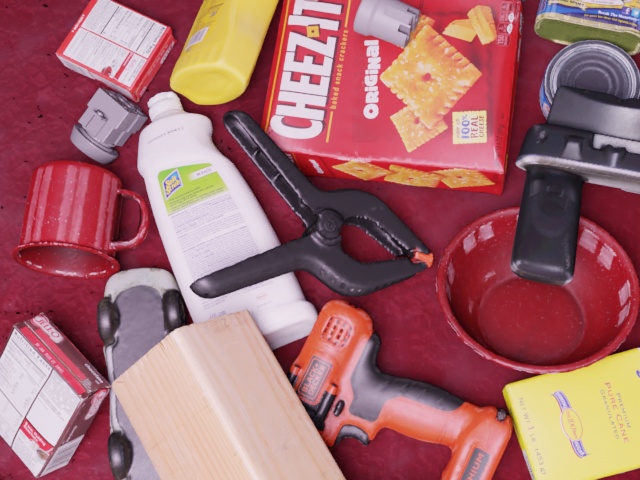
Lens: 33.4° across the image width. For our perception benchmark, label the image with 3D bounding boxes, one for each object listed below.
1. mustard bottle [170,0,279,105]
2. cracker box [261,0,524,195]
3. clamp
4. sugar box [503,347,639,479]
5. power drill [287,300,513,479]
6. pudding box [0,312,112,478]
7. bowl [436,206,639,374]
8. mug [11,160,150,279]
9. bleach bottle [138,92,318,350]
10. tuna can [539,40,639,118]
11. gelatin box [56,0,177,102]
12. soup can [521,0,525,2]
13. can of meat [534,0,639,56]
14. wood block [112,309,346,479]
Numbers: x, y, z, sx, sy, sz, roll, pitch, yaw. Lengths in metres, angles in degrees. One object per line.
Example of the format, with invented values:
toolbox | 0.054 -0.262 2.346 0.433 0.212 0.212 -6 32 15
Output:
mustard bottle | -0.072 -0.219 0.971 0.058 0.096 0.191 29 67 -27
cracker box | 0.064 -0.135 0.942 0.214 0.072 0.164 7 75 9
clamp | -0.006 0.001 0.883 0.209 0.036 0.164 24 65 -17
sugar box | 0.246 0.138 0.860 0.176 0.048 0.093 -17 74 3
power drill | 0.047 0.165 0.865 0.188 0.057 0.184 26 92 10
pudding box | -0.233 0.131 0.892 0.090 0.039 0.114 44 122 16
bowl | 0.176 0.050 0.873 0.162 0.055 0.162 -3 54 3
mug | -0.205 -0.018 0.933 0.117 0.093 0.081 -1 69 13
bleach bottle | -0.092 -0.022 0.936 0.102 0.068 0.251 -21 71 -3
tuna can | 0.238 -0.132 0.940 0.086 0.033 0.086 -2 75 6
gelatin box | -0.191 -0.182 1.007 0.089 0.030 0.073 27 78 13
soup can | 0.165 -0.260 0.948 0.068 0.102 0.068 -2 75 6
can of meat | 0.247 -0.218 0.951 0.102 0.057 0.084 13 79 10
wood block | -0.057 0.168 0.805 0.091 0.090 0.206 -39 75 33
